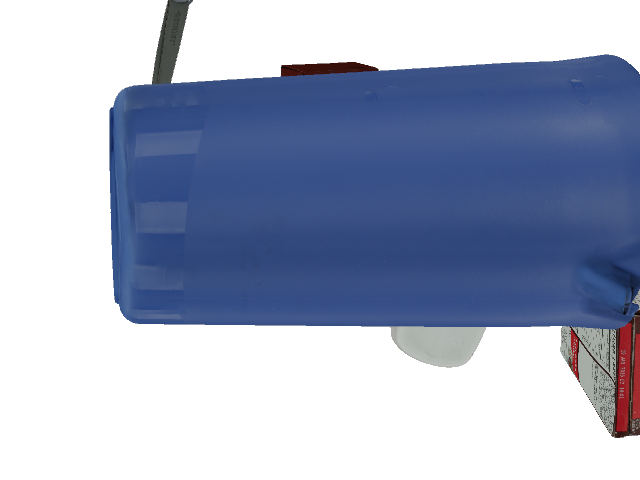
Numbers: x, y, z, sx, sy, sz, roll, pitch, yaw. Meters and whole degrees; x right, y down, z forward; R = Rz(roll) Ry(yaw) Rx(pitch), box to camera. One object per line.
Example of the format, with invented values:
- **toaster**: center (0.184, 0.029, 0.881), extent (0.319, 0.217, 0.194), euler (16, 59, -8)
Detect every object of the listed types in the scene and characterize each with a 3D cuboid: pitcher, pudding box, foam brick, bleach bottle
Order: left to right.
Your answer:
- **foam brick**: center (0.009, -0.135, 0.985), extent (0.078, 0.051, 0.053), euler (-6, 18, -23)
- **pitcher**: center (0.024, -0.026, 0.509), extent (0.242, 0.145, 0.149), euler (-2, -7, -10)
- **bleach bottle**: center (0.068, 0.017, 0.878), extent (0.068, 0.102, 0.251), euler (20, 7, -16)
- **pudding box**: center (0.189, 0.059, 0.691), extent (0.039, 0.090, 0.113), euler (-6, 24, -5)

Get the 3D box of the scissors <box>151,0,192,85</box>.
- **scissors**: center (-0.077, -0.182, 0.741), extent (0.096, 0.202, 0.016), euler (-5, -13, -6)
